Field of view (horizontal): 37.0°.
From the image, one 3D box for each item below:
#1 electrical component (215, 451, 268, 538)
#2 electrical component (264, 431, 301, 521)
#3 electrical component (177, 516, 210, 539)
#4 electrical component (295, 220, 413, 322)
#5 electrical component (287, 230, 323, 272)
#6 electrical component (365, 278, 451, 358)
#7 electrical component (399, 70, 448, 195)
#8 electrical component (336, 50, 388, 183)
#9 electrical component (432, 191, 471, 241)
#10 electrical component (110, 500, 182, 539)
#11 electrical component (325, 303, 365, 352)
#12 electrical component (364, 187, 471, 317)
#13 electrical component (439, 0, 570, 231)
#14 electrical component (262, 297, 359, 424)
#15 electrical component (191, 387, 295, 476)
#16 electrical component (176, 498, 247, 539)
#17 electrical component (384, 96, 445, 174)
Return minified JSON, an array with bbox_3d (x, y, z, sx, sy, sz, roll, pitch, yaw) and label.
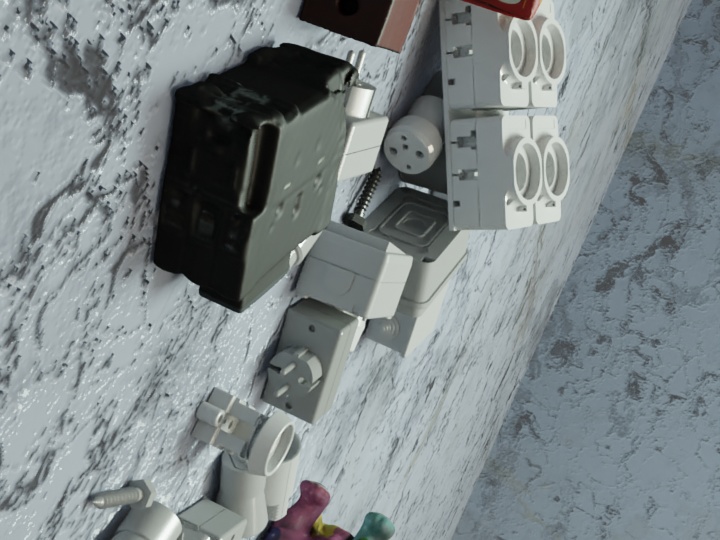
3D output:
[{"bbox_3d":[-0.090,0.165,0.819,0.044,0.044,0.065,-45,149,-54],"label":"electrical component"},{"bbox_3d":[-0.074,0.167,0.868,0.043,0.043,0.081,-49,156,-49],"label":"electrical component"},{"bbox_3d":[-0.133,0.205,0.726,0.064,0.042,0.081,-49,157,-53],"label":"electrical component"},{"bbox_3d":[0.000,0.000,0.836,0.096,0.062,0.061,3,107,-74],"label":"electrical component"},{"bbox_3d":[-0.053,-0.016,0.676,0.078,0.040,0.040,-57,162,-31],"label":"electrical component"},{"bbox_3d":[0.050,0.028,1.073,0.100,0.048,0.099,-35,145,-63],"label":"electrical component"},{"bbox_3d":[0.085,-0.118,0.958,0.108,0.060,0.108,-58,162,-30],"label":"electrical component"},{"bbox_3d":[-0.013,-0.101,0.677,0.066,0.047,0.076,-29,140,-66],"label":"electrical component"},{"bbox_3d":[0.089,-0.053,1.094,0.079,0.044,0.077,-52,159,-42],"label":"electrical component"},{"bbox_3d":[-0.139,0.174,0.665,0.065,0.044,0.044,-57,163,-46],"label":"electrical component"},{"bbox_3d":[-0.024,0.057,0.874,0.062,0.043,0.043,-66,165,-2],"label":"electrical component"},{"bbox_3d":[0.043,-0.017,0.932,0.113,0.078,0.057,-46,152,-52],"label":"electrical component"},{"bbox_3d":[0.122,-0.129,0.887,0.105,0.060,0.186,-11,100,-55],"label":"electrical component"},{"bbox_3d":[-0.046,0.075,0.821,0.076,0.047,0.083,-33,143,-64],"label":"electrical component"},{"bbox_3d":[-0.079,0.113,0.748,0.048,0.055,0.066,-64,164,-11],"label":"electrical component"},{"bbox_3d":[-0.101,0.217,0.783,0.065,0.077,0.047,-70,164,12],"label":"electrical component"},{"bbox_3d":[0.050,-0.110,0.879,0.055,0.045,0.045,-53,160,-41],"label":"electrical component"}]
